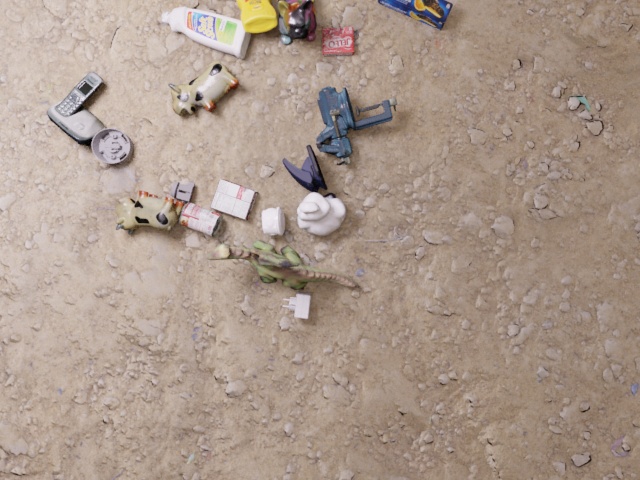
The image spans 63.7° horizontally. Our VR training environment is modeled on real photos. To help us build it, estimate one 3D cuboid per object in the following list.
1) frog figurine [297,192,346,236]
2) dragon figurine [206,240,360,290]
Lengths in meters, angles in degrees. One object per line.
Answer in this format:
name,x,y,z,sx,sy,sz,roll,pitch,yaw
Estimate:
frog figurine,0.004,-0.070,1.392,0.137,0.160,0.122,-13,92,2
dragon figurine,-0.092,0.073,1.360,0.410,0.242,0.122,11,87,4
